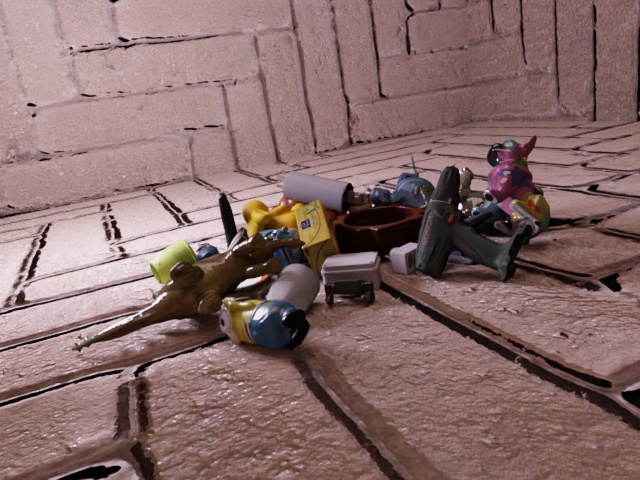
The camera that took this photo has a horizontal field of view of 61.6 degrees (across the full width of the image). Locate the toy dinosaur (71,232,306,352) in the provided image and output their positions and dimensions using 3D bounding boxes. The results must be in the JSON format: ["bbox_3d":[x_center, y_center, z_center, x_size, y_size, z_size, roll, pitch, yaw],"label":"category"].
[{"bbox_3d":[-0.234,0.094,1.015,0.471,0.105,0.198,-24,-1,-25],"label":"toy dinosaur"}]

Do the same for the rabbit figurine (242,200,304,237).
[{"bbox_3d":[-0.125,-0.040,1.347,0.173,0.121,0.162,28,25,10],"label":"rabbit figurine"}]

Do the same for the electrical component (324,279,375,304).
[{"bbox_3d":[0.054,0.098,1.012,0.102,0.045,0.078,-3,-10,13],"label":"electrical component"}]

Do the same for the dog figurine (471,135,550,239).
[{"bbox_3d":[0.444,-0.128,1.188,0.192,0.108,0.219,30,64,15],"label":"dog figurine"}]

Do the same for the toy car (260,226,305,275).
[{"bbox_3d":[-0.087,0.020,1.226,0.103,0.109,0.162,-30,17,-26],"label":"toy car"}]

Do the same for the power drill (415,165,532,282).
[{"bbox_3d":[0.294,-0.023,1.038,0.208,0.232,0.086,21,-7,26],"label":"power drill"}]

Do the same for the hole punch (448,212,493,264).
[{"bbox_3d":[0.310,-0.007,1.158,0.142,0.092,0.116,-26,19,-37],"label":"hole punch"}]

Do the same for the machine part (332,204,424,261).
[{"bbox_3d":[0.147,-0.019,1.291,0.201,0.087,0.202,-16,19,-23],"label":"machine part"}]

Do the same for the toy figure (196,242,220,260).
[{"bbox_3d":[-0.291,0.038,1.383,0.058,0.064,0.154,-50,18,-5],"label":"toy figure"}]

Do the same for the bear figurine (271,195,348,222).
[{"bbox_3d":[-0.027,-0.088,1.456,0.196,0.131,0.120,31,47,13],"label":"bear figurine"}]

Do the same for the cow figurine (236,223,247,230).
[{"bbox_3d":[-0.169,-0.025,1.500,0.195,0.085,0.127,-18,24,-27],"label":"cow figurine"}]

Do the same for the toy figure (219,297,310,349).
[{"bbox_3d":[-0.091,0.137,0.888,0.180,0.082,0.089,-5,-5,41],"label":"toy figure"}]

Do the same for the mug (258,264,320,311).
[{"bbox_3d":[-0.066,0.103,0.996,0.110,0.080,0.107,-2,24,20],"label":"mug"}]

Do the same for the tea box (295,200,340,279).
[{"bbox_3d":[-0.002,-0.004,1.201,0.068,0.098,0.170,-20,35,5],"label":"tea box"}]

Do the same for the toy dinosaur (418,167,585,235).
[{"bbox_3d":[0.395,-0.069,1.292,0.405,0.131,0.192,16,46,41],"label":"toy dinosaur"}]

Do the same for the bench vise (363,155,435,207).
[{"bbox_3d":[0.239,-0.136,1.549,0.224,0.128,0.241,4,36,16],"label":"bench vise"}]

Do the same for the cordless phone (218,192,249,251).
[{"bbox_3d":[-0.217,-0.021,1.309,0.089,0.184,0.147,-13,15,1],"label":"cordless phone"}]

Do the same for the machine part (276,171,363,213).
[{"bbox_3d":[-0.005,-0.123,1.368,0.243,0.079,0.079,14,24,21],"label":"machine part"}]
